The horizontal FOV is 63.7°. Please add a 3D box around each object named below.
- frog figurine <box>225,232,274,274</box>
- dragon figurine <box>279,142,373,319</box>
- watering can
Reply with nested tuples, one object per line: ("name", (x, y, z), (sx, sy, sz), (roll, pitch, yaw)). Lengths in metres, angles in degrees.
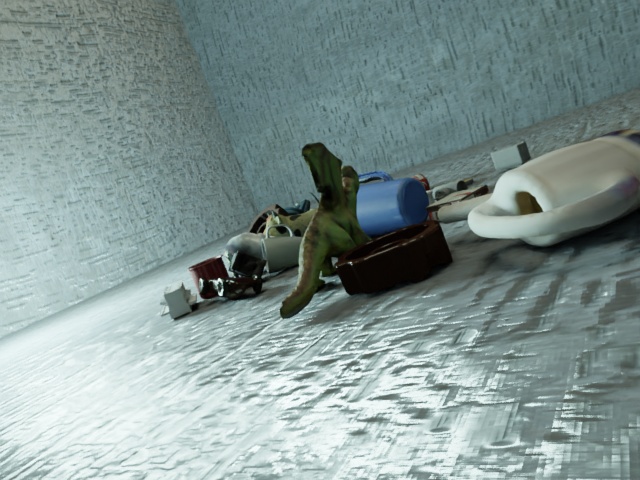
("frog figurine", (-0.161, 0.021, 1.338), (0.162, 0.123, 0.135), (-39, -4, -34))
("dragon figurine", (0.003, -0.044, 0.881), (0.121, 0.242, 0.414), (-14, 7, 23))
("watering can", (0.289, -0.059, 0.669), (0.225, 0.103, 0.349), (-21, 7, -3))
